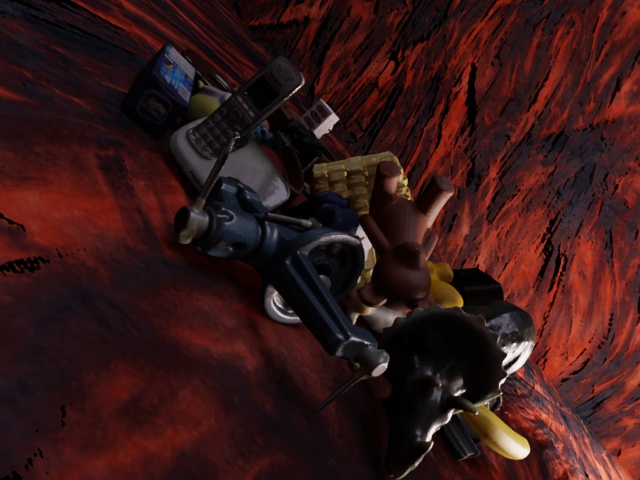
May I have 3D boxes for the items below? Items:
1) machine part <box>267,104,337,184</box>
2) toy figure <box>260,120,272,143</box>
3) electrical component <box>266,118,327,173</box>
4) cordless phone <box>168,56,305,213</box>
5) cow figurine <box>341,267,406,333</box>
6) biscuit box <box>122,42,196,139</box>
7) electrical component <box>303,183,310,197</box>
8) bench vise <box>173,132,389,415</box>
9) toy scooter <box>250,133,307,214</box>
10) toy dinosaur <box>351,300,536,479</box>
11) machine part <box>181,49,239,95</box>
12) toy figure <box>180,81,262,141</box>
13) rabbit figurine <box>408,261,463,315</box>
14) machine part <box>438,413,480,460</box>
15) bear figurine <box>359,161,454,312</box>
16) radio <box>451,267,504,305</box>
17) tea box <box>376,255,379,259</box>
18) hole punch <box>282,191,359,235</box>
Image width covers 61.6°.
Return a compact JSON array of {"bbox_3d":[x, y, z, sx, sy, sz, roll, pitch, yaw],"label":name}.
[{"bbox_3d":[-0.050,-0.200,1.169,0.200,0.087,0.202,32,23,-51],"label":"machine part"},{"bbox_3d":[-0.127,-0.223,1.046,0.064,0.058,0.155,27,29,-44],"label":"toy figure"},{"bbox_3d":[-0.058,-0.144,0.916,0.058,0.115,0.134,49,11,10],"label":"electrical component"},{"bbox_3d":[-0.071,-0.112,0.634,0.146,0.184,0.088,51,9,12],"label":"cordless phone"},{"bbox_3d":[0.073,0.094,0.780,0.167,0.068,0.098,24,33,-59],"label":"cow figurine"},{"bbox_3d":[-0.208,-0.203,0.712,0.059,0.063,0.203,43,15,-27],"label":"biscuit box"},{"bbox_3d":[-0.004,-0.078,1.104,0.094,0.021,0.063,44,14,-25],"label":"electrical component"},{"bbox_3d":[-0.023,0.034,0.519,0.223,0.129,0.241,34,12,-50],"label":"bench vise"},{"bbox_3d":[-0.072,-0.097,0.779,0.183,0.075,0.135,33,41,-51],"label":"toy scooter"},{"bbox_3d":[0.184,0.128,0.638,0.405,0.192,0.131,-13,71,-42],"label":"toy dinosaur"},{"bbox_3d":[-0.189,-0.257,0.944,0.179,0.056,0.179,44,15,-15],"label":"machine part"},{"bbox_3d":[-0.139,-0.163,0.788,0.082,0.089,0.180,19,0,8],"label":"toy figure"},{"bbox_3d":[0.193,0.091,0.990,0.162,0.121,0.173,23,3,-18],"label":"rabbit figurine"},{"bbox_3d":[0.194,0.264,0.750,0.084,0.039,0.138,51,14,29],"label":"machine part"},{"bbox_3d":[0.113,0.001,0.721,0.120,0.131,0.196,15,36,-4],"label":"bear figurine"},{"bbox_3d":[0.300,0.131,1.046,0.229,0.073,0.131,-52,136,-84],"label":"radio"},{"bbox_3d":[0.098,-0.013,1.090,0.068,0.098,0.170,39,18,-38],"label":"tea box"},{"bbox_3d":[-0.001,-0.002,0.717,0.092,0.116,0.142,62,17,16],"label":"hole punch"}]
